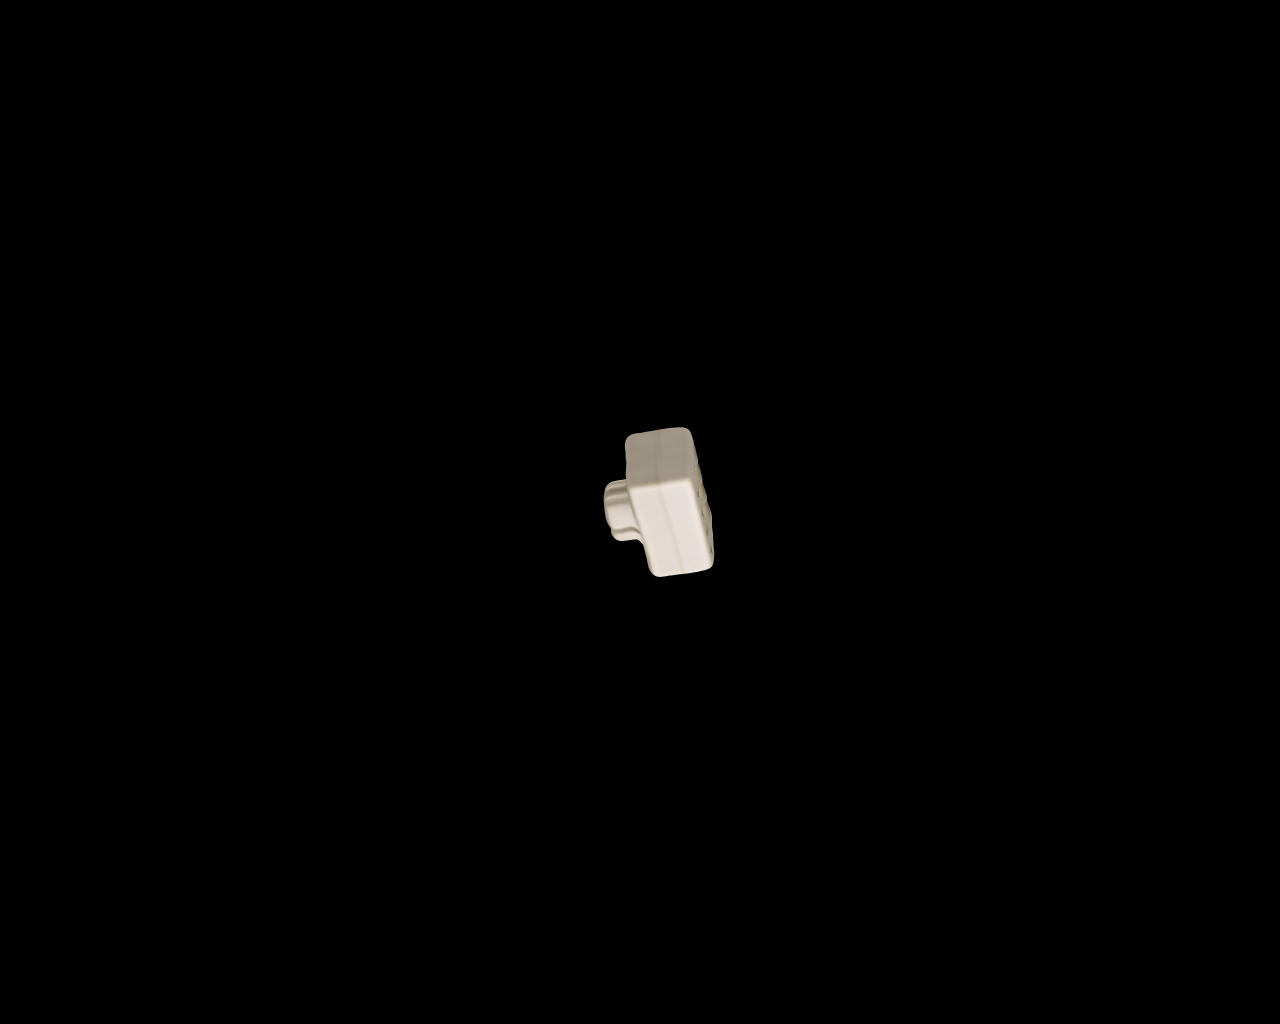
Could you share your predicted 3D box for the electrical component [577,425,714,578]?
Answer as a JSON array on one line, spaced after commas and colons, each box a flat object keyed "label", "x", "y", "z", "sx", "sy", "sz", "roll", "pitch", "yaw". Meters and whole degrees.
[{"label": "electrical component", "x": 0.001, "y": -0.003, "z": 0.650, "sx": 0.076, "sy": 0.047, "sz": 0.083, "roll": -8, "pitch": -43, "yaw": 9}]
